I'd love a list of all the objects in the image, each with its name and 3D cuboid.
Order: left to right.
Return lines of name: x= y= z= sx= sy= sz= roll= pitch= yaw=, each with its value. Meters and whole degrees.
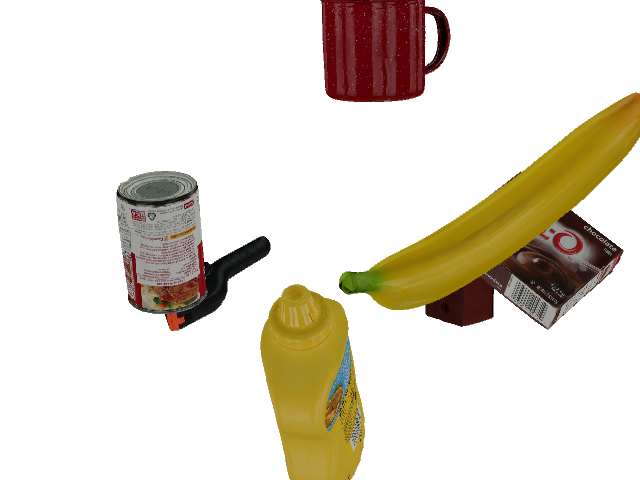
soup can: x=-0.133 y=0.001 z=0.893 sx=0.068 sy=0.102 sz=0.068 roll=-1 pitch=25 yaw=1
clamp: x=-0.129 y=0.041 z=1.247 sx=0.120 sy=0.039 sz=0.171 roll=-3 pitch=39 yaw=14
mustard bottle: x=-0.005 y=0.095 z=0.741 sx=0.058 sy=0.096 sz=0.191 roll=6 pitch=-39 yaw=13
mug: x=0.054 y=-0.159 z=0.864 sx=0.117 sy=0.081 sz=0.093 roll=-10 pitch=18 yaw=-28
foam brick: x=0.144 y=0.043 z=1.099 sx=0.051 sy=0.078 sz=0.053 roll=-14 pitch=21 yaw=-40
banana: x=0.102 y=-0.012 z=0.603 sx=0.198 sy=0.037 sz=0.069 roll=-34 pitch=-13 yaw=-2
pudding box: x=0.174 y=0.007 z=0.874 sx=0.089 sy=0.113 sz=0.039 roll=-37 pitch=-23 yaw=-27
